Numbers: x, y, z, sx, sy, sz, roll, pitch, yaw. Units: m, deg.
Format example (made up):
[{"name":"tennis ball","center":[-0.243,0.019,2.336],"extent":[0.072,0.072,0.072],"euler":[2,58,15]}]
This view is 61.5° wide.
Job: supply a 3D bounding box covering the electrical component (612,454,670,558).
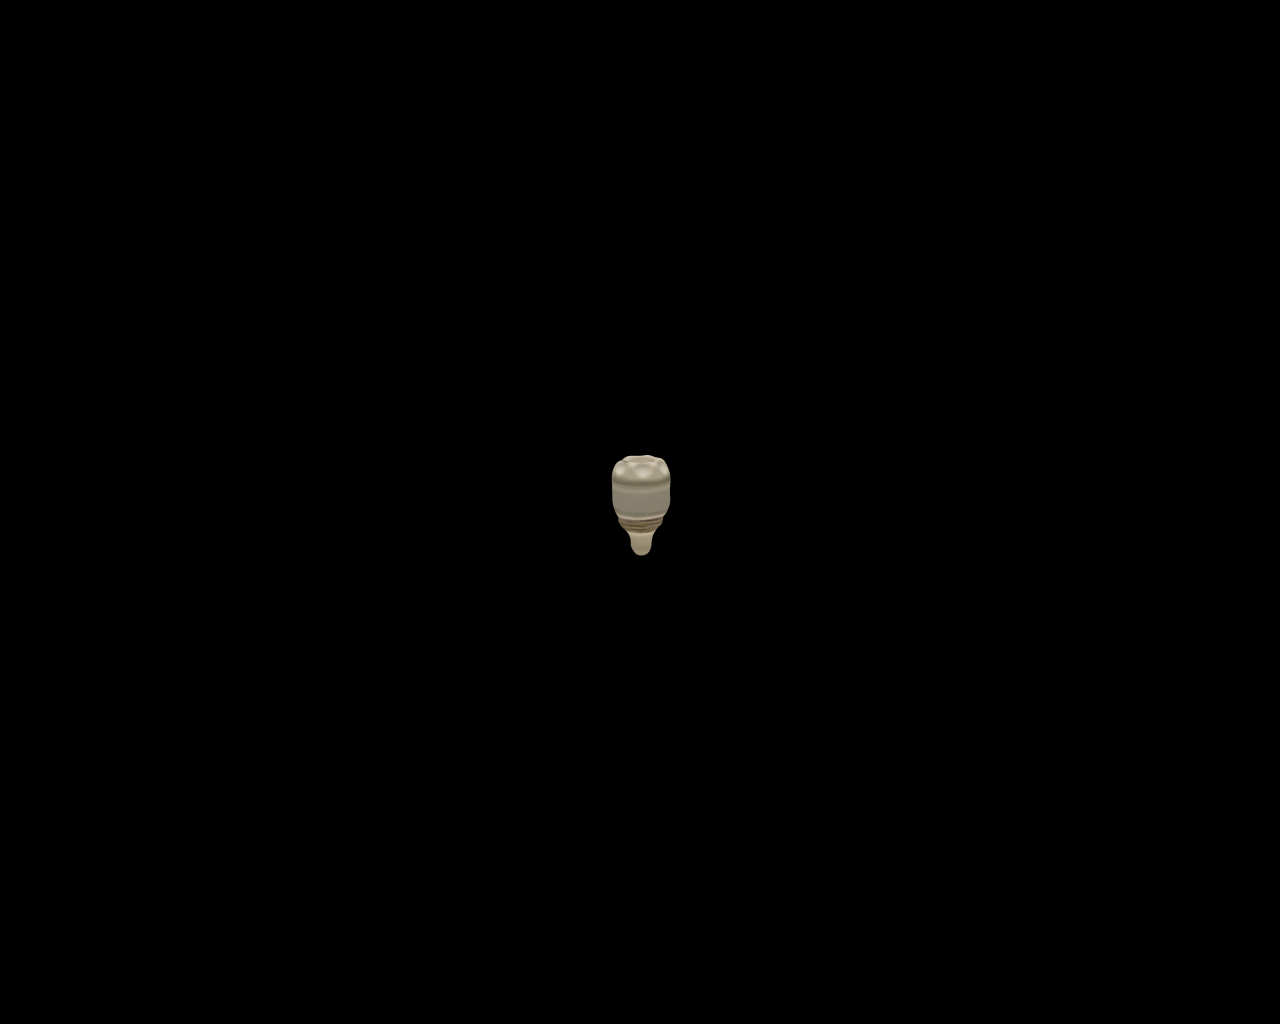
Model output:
[{"name":"electrical component","center":[0.001,-0.003,0.650],"extent":[0.035,0.061,0.035],"euler":[0,16,0]}]
